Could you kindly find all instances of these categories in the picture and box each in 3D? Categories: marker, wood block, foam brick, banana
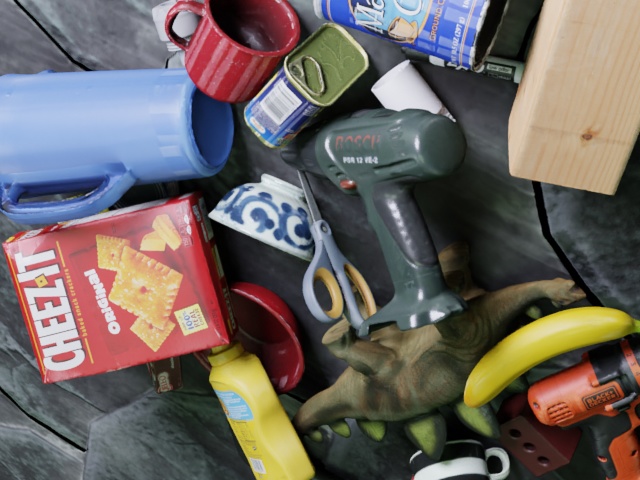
[{"bbox_3d":[0.129,-0.157,0.936,0.121,0.020,0.020,16,131,19],"label":"marker"},{"bbox_3d":[0.215,-0.148,0.833,0.091,0.090,0.206,11,131,1],"label":"wood block"},{"bbox_3d":[0.230,0.204,1.139,0.078,0.051,0.053,43,134,-7],"label":"foam brick"},{"bbox_3d":[0.208,0.105,0.995,0.198,0.037,0.069,-26,116,26],"label":"banana"}]

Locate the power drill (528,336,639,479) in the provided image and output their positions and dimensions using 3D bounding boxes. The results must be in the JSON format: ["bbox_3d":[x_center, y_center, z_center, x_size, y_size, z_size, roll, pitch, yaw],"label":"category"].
[{"bbox_3d":[0.319,0.175,1.043,0.185,0.057,0.187,-25,116,17],"label":"power drill"}]

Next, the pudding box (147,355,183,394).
[{"bbox_3d":[-0.196,0.116,1.290,0.039,0.090,0.113,-11,129,-18],"label":"pudding box"}]

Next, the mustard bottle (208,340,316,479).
[{"bbox_3d":[-0.076,0.188,1.203,0.096,0.058,0.191,-9,109,63],"label":"mustard bottle"}]

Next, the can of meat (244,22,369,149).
[{"bbox_3d":[-0.015,-0.139,0.977,0.057,0.102,0.084,46,136,-6],"label":"can of meat"}]

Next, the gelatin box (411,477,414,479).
[{"bbox_3d":[0.161,0.308,1.275,0.089,0.030,0.073,-9,120,33],"label":"gelatin box"}]

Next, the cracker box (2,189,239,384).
[{"bbox_3d":[-0.212,0.051,1.147,0.214,0.072,0.164,-13,99,7],"label":"cracker box"}]

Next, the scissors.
[{"bbox_3d":[-0.007,0.001,1.036,0.016,0.096,0.202,-35,79,36],"label":"scissors"}]

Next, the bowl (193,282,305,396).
[{"bbox_3d":[-0.080,0.104,1.235,0.162,0.055,0.162,16,131,19],"label":"bowl"}]

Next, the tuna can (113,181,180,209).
[{"bbox_3d":[-0.199,-0.063,1.188,0.086,0.033,0.086,16,131,19],"label":"tuna can"}]

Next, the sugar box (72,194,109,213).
[{"bbox_3d":[-0.254,0.035,1.234,0.093,0.048,0.176,4,114,62],"label":"sugar box"}]

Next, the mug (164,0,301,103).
[{"bbox_3d":[-0.087,-0.184,0.985,0.117,0.093,0.082,16,143,-19],"label":"mug"}]

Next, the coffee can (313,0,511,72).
[{"bbox_3d":[0.079,-0.208,0.868,0.140,0.102,0.103,22,132,13],"label":"coffee can"}]

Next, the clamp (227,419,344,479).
[{"bbox_3d":[-0.035,0.291,1.370,0.165,0.036,0.210,-21,111,39],"label":"clamp"}]

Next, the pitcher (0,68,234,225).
[{"bbox_3d":[-0.218,-0.103,1.086,0.243,0.144,0.149,-1,103,23],"label":"pitcher"}]
